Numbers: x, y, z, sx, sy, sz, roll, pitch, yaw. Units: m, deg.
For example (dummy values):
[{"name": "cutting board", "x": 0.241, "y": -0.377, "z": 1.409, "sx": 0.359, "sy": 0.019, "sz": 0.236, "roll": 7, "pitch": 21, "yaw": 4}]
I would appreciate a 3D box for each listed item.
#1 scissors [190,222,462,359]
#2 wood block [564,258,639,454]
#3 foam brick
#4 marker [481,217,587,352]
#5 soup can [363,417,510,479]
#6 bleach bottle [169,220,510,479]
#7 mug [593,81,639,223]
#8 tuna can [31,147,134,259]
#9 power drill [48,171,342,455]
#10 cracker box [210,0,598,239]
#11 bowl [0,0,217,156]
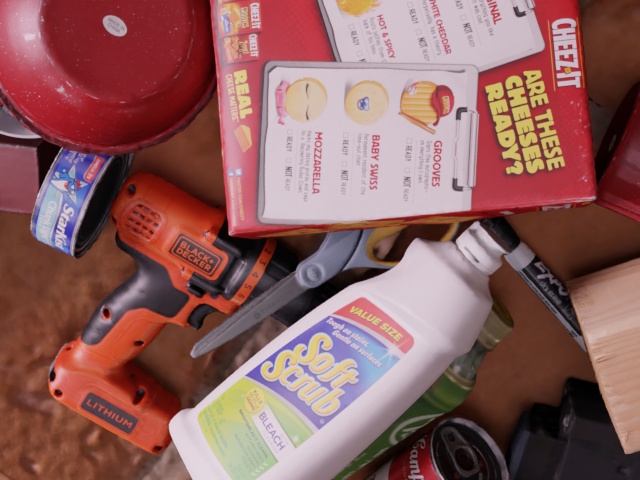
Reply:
[{"name": "scissors", "x": -0.005, "y": 0.001, "z": 0.707, "sx": 0.201, "sy": 0.016, "sz": 0.096, "roll": -19, "pitch": 98, "yaw": -6}, {"name": "wood block", "x": 0.271, "y": 0.048, "z": 0.665, "sx": 0.206, "sy": 0.090, "sz": 0.091, "roll": -18, "pitch": 107, "yaw": 10}, {"name": "foam brick", "x": -0.219, "y": -0.053, "z": 0.734, "sx": 0.078, "sy": 0.053, "sz": 0.051, "roll": 7, "pitch": 114, "yaw": 6}, {"name": "marker", "x": 0.151, "y": 0.028, "z": 0.726, "sx": 0.020, "sy": 0.020, "sz": 0.121, "roll": -39, "pitch": 102, "yaw": 21}, {"name": "soup can", "x": 0.077, "y": 0.179, "z": 0.762, "sx": 0.068, "sy": 0.068, "sz": 0.102, "roll": 38, "pitch": 130, "yaw": -8}, {"name": "bleach bottle", "x": 0.017, "y": 0.078, "z": 0.692, "sx": 0.251, "sy": 0.068, "sz": 0.103, "roll": -45, "pitch": 56, "yaw": 15}, {"name": "mug", "x": 0.219, "y": -0.057, "z": 0.646, "sx": 0.081, "sy": 0.093, "sz": 0.117, "roll": 23, "pitch": 96, "yaw": 4}, {"name": "tuna can", "x": -0.159, "y": -0.033, "z": 0.715, "sx": 0.034, "sy": 0.086, "sz": 0.086, "roll": 25, "pitch": 114, "yaw": 0}, {"name": "power drill", "x": -0.094, "y": 0.064, "z": 0.762, "sx": 0.184, "sy": 0.057, "sz": 0.188, "roll": 32, "pitch": 112, "yaw": -8}, {"name": "cracker box", "x": 0.048, "y": -0.091, "z": 0.639, "sx": 0.214, "sy": 0.072, "sz": 0.164, "roll": -5, "pitch": 87, "yaw": 11}, {"name": "bowl", "x": -0.126, "y": -0.130, "z": 0.646, "sx": 0.162, "sy": 0.055, "sz": 0.162, "roll": -3, "pitch": 99, "yaw": -18}]
